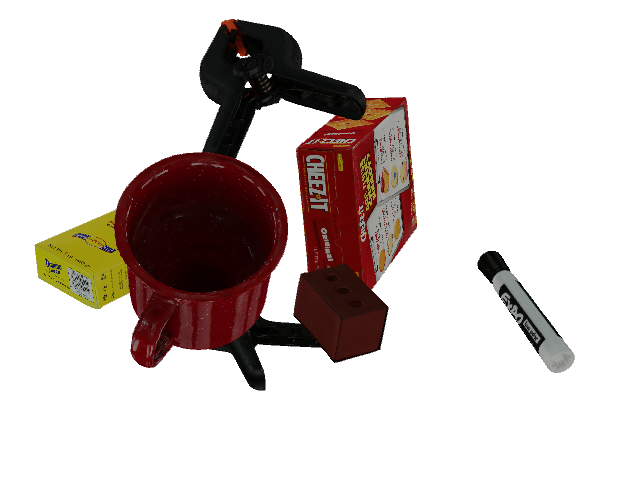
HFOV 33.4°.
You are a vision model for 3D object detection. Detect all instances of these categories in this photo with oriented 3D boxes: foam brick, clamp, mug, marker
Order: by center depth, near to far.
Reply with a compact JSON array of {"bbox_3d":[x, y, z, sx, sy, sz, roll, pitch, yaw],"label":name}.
[{"bbox_3d":[-0.073,0.020,0.598,0.093,0.117,0.081,22,-30,5],"label":"mug"},{"bbox_3d":[0.137,0.045,0.727,0.020,0.020,0.121,0,33,-19],"label":"marker"},{"bbox_3d":[-0.035,-0.117,0.782,0.120,0.039,0.171,-14,44,0],"label":"clamp"},{"bbox_3d":[0.018,0.066,0.983,0.052,0.051,0.078,-13,37,-29],"label":"foam brick"},{"bbox_3d":[-0.092,0.113,1.236,0.210,0.036,0.164,14,22,29],"label":"clamp"}]

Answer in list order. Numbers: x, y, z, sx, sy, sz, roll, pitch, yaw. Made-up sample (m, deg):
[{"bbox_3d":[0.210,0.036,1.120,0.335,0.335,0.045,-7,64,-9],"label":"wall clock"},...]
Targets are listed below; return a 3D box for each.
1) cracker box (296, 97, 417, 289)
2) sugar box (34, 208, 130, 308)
[{"bbox_3d":[0.044,-0.055,1.179,0.072,0.164,0.213,1,21,20],"label":"cracker box"},{"bbox_3d":[-0.187,0.003,1.076,0.093,0.048,0.175,24,38,33],"label":"sugar box"}]
